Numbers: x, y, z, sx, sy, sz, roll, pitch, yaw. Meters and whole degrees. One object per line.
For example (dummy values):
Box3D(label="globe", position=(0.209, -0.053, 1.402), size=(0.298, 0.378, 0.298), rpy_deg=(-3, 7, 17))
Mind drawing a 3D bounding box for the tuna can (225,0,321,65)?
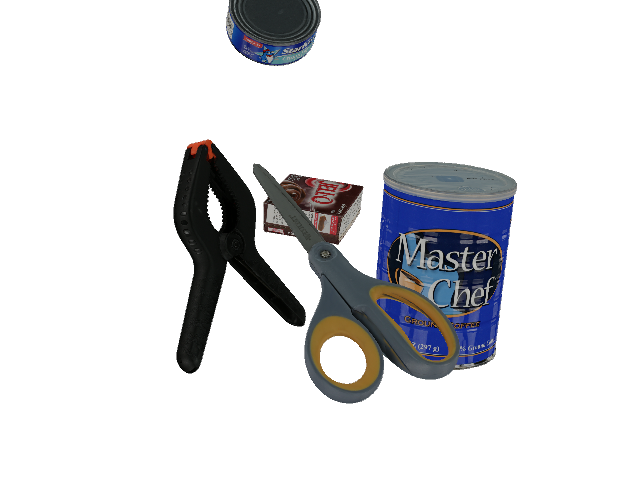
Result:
Box3D(label="tuna can", position=(-0.044, -0.204, 0.989), size=(0.086, 0.086, 0.034), rpy_deg=(0, -31, -13))

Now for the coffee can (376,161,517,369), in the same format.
Box3D(label="coffee can", position=(0.095, 0.017, 0.841), size=(0.103, 0.140, 0.103), rpy_deg=(4, 17, -1))

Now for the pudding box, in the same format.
Box3D(label="pudding box", position=(-0.007, -0.037, 1.194), size=(0.090, 0.039, 0.113), rpy_deg=(9, 24, 11))

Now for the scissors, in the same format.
Box3D(label="scissors", position=(-0.006, 0.026, 0.643), size=(0.096, 0.016, 0.202), rpy_deg=(-36, 56, -28))

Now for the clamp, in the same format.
Box3D(label="clamp", position=(-0.085, 0.009, 1.018), size=(0.036, 0.210, 0.164), rpy_deg=(-8, 1, 41))
